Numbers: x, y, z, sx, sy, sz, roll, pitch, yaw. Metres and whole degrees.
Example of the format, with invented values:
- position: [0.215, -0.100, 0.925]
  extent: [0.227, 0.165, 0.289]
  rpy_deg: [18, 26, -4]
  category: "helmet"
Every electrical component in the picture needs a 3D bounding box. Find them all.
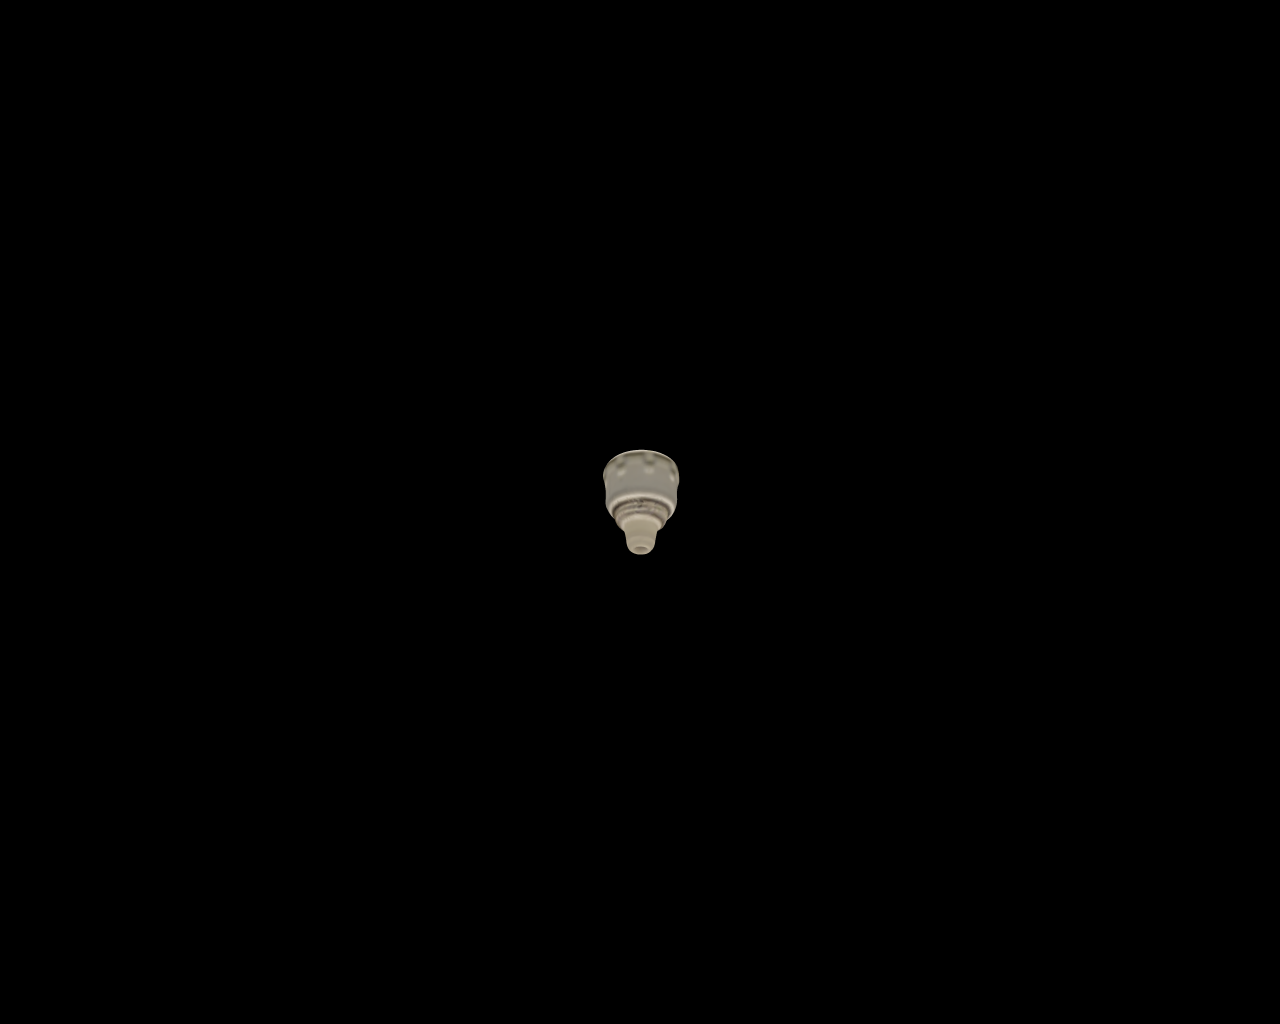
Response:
- position: [0.001, -0.003, 0.650]
  extent: [0.048, 0.062, 0.048]
  rpy_deg: [0, -32, 0]
  category: "electrical component"
